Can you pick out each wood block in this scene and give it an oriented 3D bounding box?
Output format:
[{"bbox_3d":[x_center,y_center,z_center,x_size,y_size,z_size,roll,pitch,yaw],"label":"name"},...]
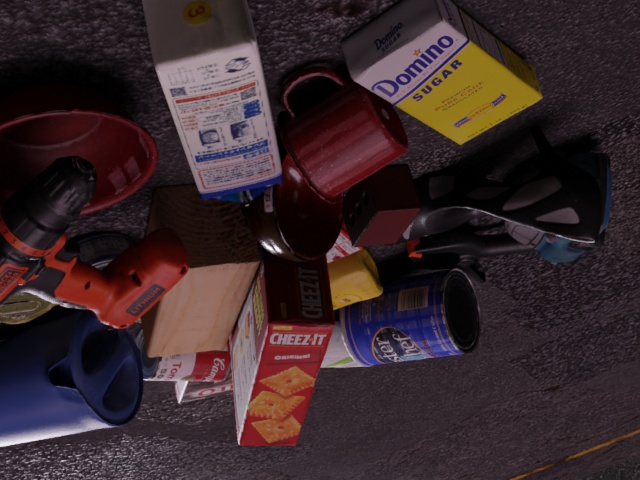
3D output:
[{"bbox_3d":[-0.129,0.034,1.083,0.090,0.091,0.206,-5,153,-18],"label":"wood block"}]

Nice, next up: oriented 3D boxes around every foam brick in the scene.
[{"bbox_3d":[0.062,-0.034,1.094,0.051,0.053,0.078,-4,152,-21],"label":"foam brick"}]

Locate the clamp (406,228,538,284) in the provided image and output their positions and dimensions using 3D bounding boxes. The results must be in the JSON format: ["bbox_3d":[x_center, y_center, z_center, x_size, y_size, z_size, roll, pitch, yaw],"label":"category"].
[{"bbox_3d":[0.168,0.019,1.278,0.171,0.039,0.120,5,146,-24],"label":"clamp"}]

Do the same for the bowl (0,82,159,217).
[{"bbox_3d":[-0.213,-0.077,0.850,0.162,0.055,0.162,-12,154,-6],"label":"bowl"}]

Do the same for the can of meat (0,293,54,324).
[{"bbox_3d":[-0.298,0.022,0.972,0.058,0.084,0.102,-28,152,25],"label":"can of meat"}]

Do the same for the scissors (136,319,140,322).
[{"bbox_3d":[-0.221,0.060,1.169,0.096,0.016,0.202,-10,154,-12],"label":"scissors"}]

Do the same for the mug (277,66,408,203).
[{"bbox_3d":[0.016,-0.099,0.911,0.082,0.093,0.117,-30,116,19],"label":"mug"}]

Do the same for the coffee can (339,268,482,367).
[{"bbox_3d":[0.109,0.094,1.282,0.141,0.103,0.102,-11,160,32],"label":"coffee can"}]

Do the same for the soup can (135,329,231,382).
[{"bbox_3d":[-0.167,0.139,1.301,0.102,0.068,0.069,6,147,-36],"label":"soup can"}]

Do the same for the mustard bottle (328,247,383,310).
[{"bbox_3d":[-0.028,0.065,1.238,0.192,0.058,0.096,-19,160,10],"label":"mustard bottle"}]

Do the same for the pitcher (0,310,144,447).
[{"bbox_3d":[-0.323,0.163,1.190,0.243,0.145,0.149,-16,131,20],"label":"pitcher"}]

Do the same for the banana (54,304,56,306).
[{"bbox_3d":[-0.317,0.041,1.053,0.070,0.037,0.197,-28,152,20],"label":"banana"}]

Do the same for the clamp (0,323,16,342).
[{"bbox_3d":[-0.434,0.121,1.112,0.210,0.036,0.164,-10,-174,26],"label":"clamp"}]

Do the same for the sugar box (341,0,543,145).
[{"bbox_3d":[0.107,-0.143,0.906,0.093,0.048,0.175,-30,152,29],"label":"sugar box"}]

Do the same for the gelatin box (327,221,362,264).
[{"bbox_3d":[-0.007,0.001,1.155,0.089,0.030,0.073,-23,152,16],"label":"gelatin box"}]

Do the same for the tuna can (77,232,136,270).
[{"bbox_3d":[-0.221,0.032,1.075,0.086,0.034,0.086,-19,149,-12],"label":"tuna can"}]

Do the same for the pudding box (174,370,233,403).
[{"bbox_3d":[-0.135,0.180,1.435,0.113,0.039,0.090,-6,154,-18],"label":"pudding box"}]

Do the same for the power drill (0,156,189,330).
[{"bbox_3d":[-0.201,0.009,0.895,0.185,0.057,0.187,-39,148,24],"label":"power drill"}]

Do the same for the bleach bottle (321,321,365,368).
[{"bbox_3d":[0.001,0.139,1.401,0.103,0.068,0.250,-18,161,35],"label":"bleach bottle"}]

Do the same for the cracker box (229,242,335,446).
[{"bbox_3d":[-0.042,0.085,1.084,0.072,0.164,0.214,3,138,-13],"label":"cracker box"}]
